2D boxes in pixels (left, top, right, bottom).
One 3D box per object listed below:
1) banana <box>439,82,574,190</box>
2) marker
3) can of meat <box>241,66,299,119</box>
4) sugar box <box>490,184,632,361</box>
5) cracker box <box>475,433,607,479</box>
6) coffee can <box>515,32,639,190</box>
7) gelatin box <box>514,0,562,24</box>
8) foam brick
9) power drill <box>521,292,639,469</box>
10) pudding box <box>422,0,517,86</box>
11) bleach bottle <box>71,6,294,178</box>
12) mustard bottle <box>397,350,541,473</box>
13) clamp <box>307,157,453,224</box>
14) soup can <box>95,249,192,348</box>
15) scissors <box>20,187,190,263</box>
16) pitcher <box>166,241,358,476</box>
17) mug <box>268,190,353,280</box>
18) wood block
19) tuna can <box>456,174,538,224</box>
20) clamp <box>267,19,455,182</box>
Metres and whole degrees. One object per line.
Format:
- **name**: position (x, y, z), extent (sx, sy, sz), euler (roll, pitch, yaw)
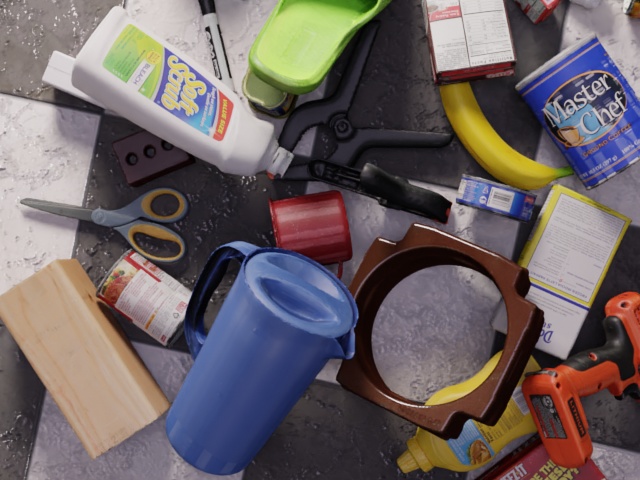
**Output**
- **banana**: position (0.193, -0.120, 1.205), extent (0.198, 0.037, 0.069), euler (44, 71, 0)
- **marker**: position (-0.120, -0.227, 1.227), extent (0.020, 0.020, 0.121), euler (-13, 90, 3)
- **can of meat**: position (-0.047, -0.191, 1.191), extent (0.057, 0.084, 0.102), euler (22, 92, 3)
- **sugar box**: position (0.268, 0.036, 1.196), extent (0.093, 0.048, 0.176), euler (25, 96, 3)
- **cracker box**: position (0.269, 0.334, 1.186), extent (0.164, 0.072, 0.214), euler (-37, 88, 2)
- **coffee can**: position (0.294, -0.140, 1.164), extent (0.103, 0.103, 0.140), euler (-35, 89, 3)
- **gelatin box**: position (0.229, -0.287, 1.180), extent (0.030, 0.073, 0.089), euler (-40, 88, -2)
- **foam brick**: position (-0.189, -0.099, 1.216), extent (0.078, 0.051, 0.053), euler (-23, 89, 3)
- **power drill**: position (0.316, 0.171, 1.151), extent (0.187, 0.057, 0.184), euler (-25, 92, -32)
- **pudding box**: position (0.165, -0.232, 1.187), extent (0.090, 0.039, 0.113), euler (-7, 72, 2)
- **bleach bottle**: position (-0.140, -0.149, 1.167), extent (0.251, 0.068, 0.102), euler (30, 64, -2)
- **mustard bottle**: position (0.170, 0.203, 1.195), extent (0.191, 0.058, 0.096), euler (-33, 101, 4)
- **clamp**: position (0.071, -0.056, 1.180), extent (0.171, 0.120, 0.039), euler (23, 90, -41)
- **soup can**: position (-0.193, 0.066, 1.210), extent (0.102, 0.068, 0.068), euler (36, 92, 1)
- **scissors**: position (-0.239, -0.041, 1.237), extent (0.202, 0.016, 0.096), euler (27, 90, 2)
- **pitcher**: position (-0.079, 0.129, 1.144), extent (0.144, 0.149, 0.243), euler (19, 121, -22)
- **mug**: position (-0.008, 0.001, 1.187), extent (0.081, 0.093, 0.117), euler (-10, 78, -2)
- **wood block**: position (-0.266, 0.131, 1.203), extent (0.090, 0.091, 0.206), euler (-33, 88, 2)
- **tuna can**: position (0.194, -0.045, 1.179), extent (0.086, 0.086, 0.034), euler (16, 93, 3)
- **clamp**: position (0.036, -0.123, 1.211), extent (0.210, 0.036, 0.164), euler (-40, 90, 5)
